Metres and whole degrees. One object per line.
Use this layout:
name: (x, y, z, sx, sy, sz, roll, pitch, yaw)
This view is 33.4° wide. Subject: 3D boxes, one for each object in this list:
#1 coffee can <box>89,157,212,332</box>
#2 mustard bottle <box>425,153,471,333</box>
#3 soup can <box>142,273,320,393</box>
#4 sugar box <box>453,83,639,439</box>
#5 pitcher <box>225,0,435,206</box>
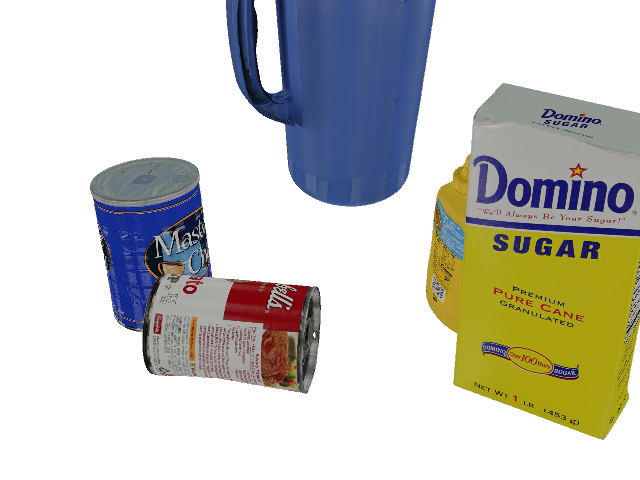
coffee can: (-0.160, 0.003, 1.032, 0.103, 0.140, 0.103, -4, 26, 2)
mustard bottle: (0.148, -0.003, 1.090, 0.058, 0.192, 0.096, -10, 37, -15)
soup can: (-0.055, 0.059, 0.682, 0.102, 0.068, 0.068, 5, 1, 9)
sugar box: (0.122, 0.014, 0.555, 0.093, 0.176, 0.048, 17, 40, 26)
pitcher: (0.017, -0.147, 0.866, 0.149, 0.243, 0.145, 12, 43, 12)
